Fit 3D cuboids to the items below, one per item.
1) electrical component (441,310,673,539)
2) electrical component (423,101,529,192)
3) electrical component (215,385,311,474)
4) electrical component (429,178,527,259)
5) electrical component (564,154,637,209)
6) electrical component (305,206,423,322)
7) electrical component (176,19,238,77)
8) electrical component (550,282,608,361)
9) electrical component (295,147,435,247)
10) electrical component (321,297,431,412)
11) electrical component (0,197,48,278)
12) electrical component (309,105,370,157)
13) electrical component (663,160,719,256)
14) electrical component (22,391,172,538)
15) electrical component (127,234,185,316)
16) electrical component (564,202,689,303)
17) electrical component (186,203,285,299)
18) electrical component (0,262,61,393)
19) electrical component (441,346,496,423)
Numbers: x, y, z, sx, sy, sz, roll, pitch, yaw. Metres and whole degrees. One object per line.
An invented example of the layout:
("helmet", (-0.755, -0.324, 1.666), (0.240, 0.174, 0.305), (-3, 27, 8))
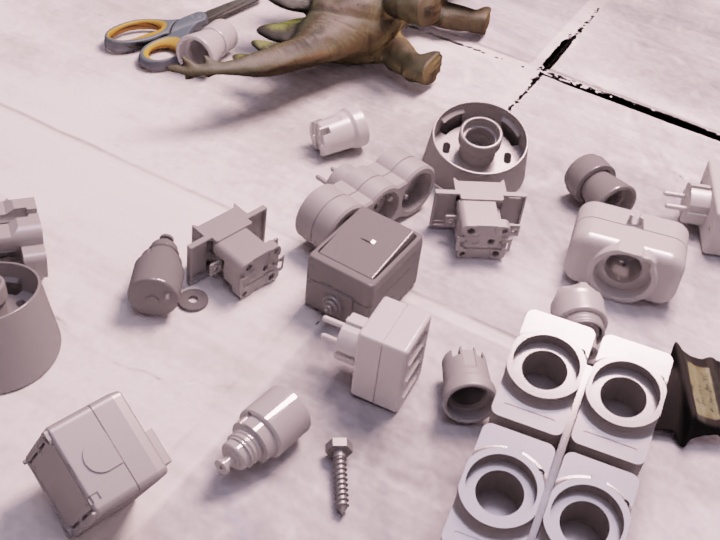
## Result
("electrical component", (0.132, 0.124, 0.713), (0.105, 0.060, 0.186), (19, 56, 13))
("electrical component", (0.110, -0.110, 1.013), (0.099, 0.064, 0.099), (2, 56, -3))
("electrical component", (-0.069, 0.113, 0.743), (0.040, 0.040, 0.078), (31, 48, 24))
("electrical component", (0.104, -0.044, 0.938), (0.081, 0.042, 0.063), (2, 44, -5))
("electrical component", (0.219, -0.074, 0.985), (0.045, 0.045, 0.055), (-14, 46, -21))
("electrical component", (0.000, 0.000, 0.861), (0.062, 0.061, 0.096), (27, 46, 21))
("electrical component", (-0.155, -0.233, 1.112), (0.044, 0.044, 0.065), (20, 39, 14))
("electrical component", (0.175, 0.044, 0.850), (0.043, 0.043, 0.062), (4, 43, -3))
("electrical component", (-0.006, -0.068, 0.942), (0.074, 0.052, 0.138), (35, 49, 28))
("electrical component", (0.006, 0.056, 0.797), (0.077, 0.065, 0.047), (21, 44, 15))
("electrical component", (-0.283, -0.023, 0.851), (0.057, 0.058, 0.078), (-9, 45, -21))
("electrical component", (-0.020, -0.131, 1.019), (0.046, 0.040, 0.040), (-21, 49, -20))
("electrical component", (0.315, -0.059, 0.979), (0.076, 0.047, 0.083), (9, 42, 2))
("electrical component", (-0.167, 0.124, 0.683), (0.061, 0.096, 0.061), (-29, 83, -33))
("electrical component", (-0.159, 0.001, 0.854), (0.040, 0.040, 0.078), (5, 42, -3))
("electrical component", (0.225, -0.012, 0.911), (0.095, 0.053, 0.059), (16, 43, 9))
("electrical component", (-0.100, -0.014, 0.877), (0.064, 0.042, 0.081), (38, 51, 27))
("electrical component", (-0.276, 0.039, 0.796), (0.099, 0.064, 0.099), (-3, 31, 2))
("electrical component", (0.079, 0.084, 0.797), (0.040, 0.040, 0.046), (3, 36, -4))
